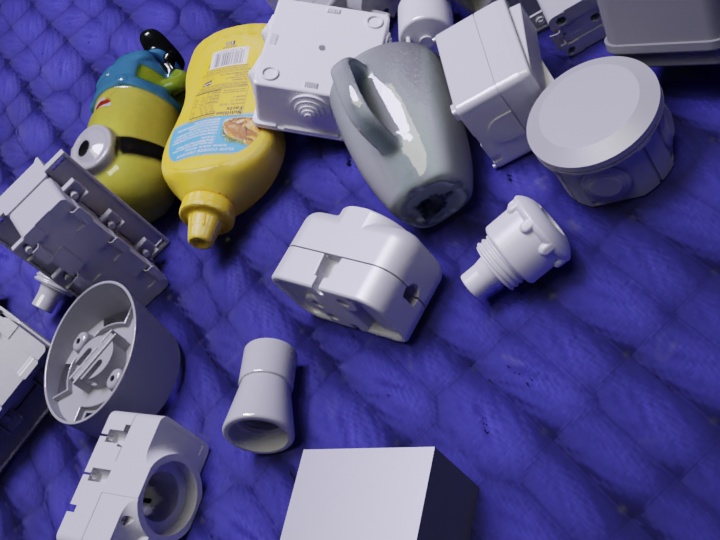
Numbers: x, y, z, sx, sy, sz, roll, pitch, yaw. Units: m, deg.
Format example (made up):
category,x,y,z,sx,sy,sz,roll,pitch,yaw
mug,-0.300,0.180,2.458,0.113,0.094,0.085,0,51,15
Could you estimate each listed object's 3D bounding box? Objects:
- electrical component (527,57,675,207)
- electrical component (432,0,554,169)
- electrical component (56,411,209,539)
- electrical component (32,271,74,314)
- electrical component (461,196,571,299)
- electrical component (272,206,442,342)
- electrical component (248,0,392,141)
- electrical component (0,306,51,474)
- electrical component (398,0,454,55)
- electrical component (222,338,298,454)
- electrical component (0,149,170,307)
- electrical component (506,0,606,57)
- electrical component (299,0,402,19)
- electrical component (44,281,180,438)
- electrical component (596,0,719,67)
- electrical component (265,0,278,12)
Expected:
category,x,y,z,sx,sy,sz,roll,pitch,yaw
electrical component,0.143,-0.081,0.630,0.080,0.051,0.080,-20,49,24
electrical component,0.092,-0.127,0.695,0.061,0.062,0.096,-27,45,19
electrical component,-0.138,0.139,0.672,0.056,0.050,0.089,0,59,36
electrical component,-0.238,0.004,0.855,0.048,0.048,0.062,20,79,44
electrical component,0.087,-0.009,0.623,0.062,0.048,0.048,-41,43,14
electrical component,0.000,0.000,0.673,0.095,0.053,0.059,14,68,42
electrical component,-0.027,-0.146,0.779,0.100,0.048,0.099,10,60,5
electrical component,-0.276,0.096,0.788,0.079,0.063,0.121,36,80,5
electrical component,0.048,-0.191,0.792,0.040,0.040,0.078,-20,48,24
electrical component,-0.059,0.075,0.670,0.044,0.044,0.065,-18,45,25
electrical component,-0.200,-0.019,0.787,0.078,0.121,0.063,-45,46,-1
electrical component,0.142,-0.181,0.714,0.081,0.042,0.063,-28,47,18
electrical component,0.004,-0.209,0.833,0.076,0.047,0.083,27,77,45
electrical component,-0.175,0.065,0.746,0.099,0.064,0.099,-20,49,24
electrical component,0.196,-0.173,0.635,0.078,0.057,0.113,6,45,39
electrical component,-0.054,-0.268,0.900,0.083,0.075,0.047,-12,52,29
